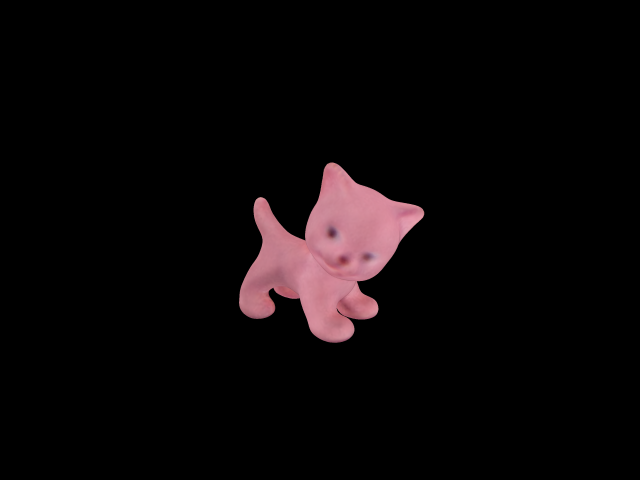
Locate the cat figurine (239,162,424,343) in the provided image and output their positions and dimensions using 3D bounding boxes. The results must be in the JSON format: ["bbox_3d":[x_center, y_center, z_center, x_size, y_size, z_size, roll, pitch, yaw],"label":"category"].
[{"bbox_3d":[0.004,0.001,0.400,0.127,0.118,0.067,11,21,30],"label":"cat figurine"}]
